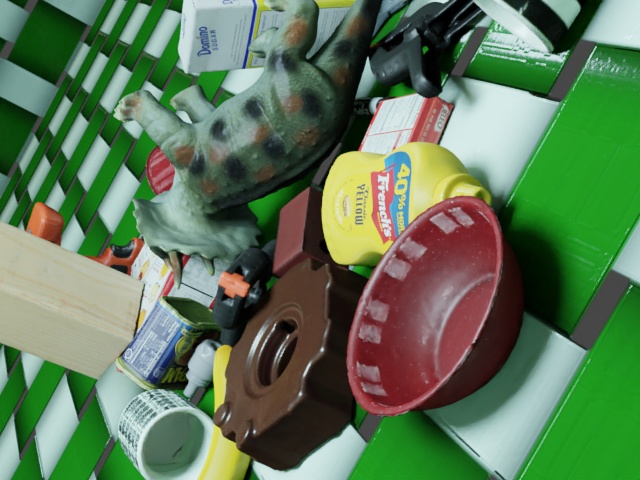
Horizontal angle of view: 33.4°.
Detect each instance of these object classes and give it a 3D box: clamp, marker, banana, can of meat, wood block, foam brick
[{"bbox_3d":[-0.073,0.057,1.002,0.171,0.039,0.120,-3,-67,-80],"label":"clamp"},{"bbox_3d":[0.047,-0.131,1.047,0.020,0.020,0.121,-64,24,-4],"label":"marker"},{"bbox_3d":[-0.093,0.186,0.948,0.037,0.070,0.197,76,-150,-59],"label":"banana"},{"bbox_3d":[-0.152,0.107,1.108,0.084,0.057,0.102,-56,-19,7],"label":"can of meat"},{"bbox_3d":[-0.309,0.061,1.160,0.091,0.205,0.090,-46,28,38],"label":"wood block"},{"bbox_3d":[-0.006,0.001,0.975,0.051,0.053,0.078,-39,34,42],"label":"foam brick"},{"bbox_3d":[0.105,-0.189,0.958,0.164,0.036,0.210,-50,17,-7],"label":"clamp"}]

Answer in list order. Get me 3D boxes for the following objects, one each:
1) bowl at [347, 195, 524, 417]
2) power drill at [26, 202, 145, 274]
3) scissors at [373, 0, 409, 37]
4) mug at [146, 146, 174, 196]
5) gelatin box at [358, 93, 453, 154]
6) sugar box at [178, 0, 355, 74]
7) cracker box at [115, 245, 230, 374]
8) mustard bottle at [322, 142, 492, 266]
[{"bbox_3d":[0.087,0.053,0.724,0.162,0.055,0.162,-46,29,34],"label":"bowl"},{"bbox_3d":[-0.261,0.010,1.299,0.057,0.187,0.184,48,120,55],"label":"power drill"},{"bbox_3d":[0.080,-0.262,1.122,0.202,0.016,0.096,-36,35,45],"label":"scissors"},{"bbox_3d":[-0.154,-0.102,1.351,0.082,0.093,0.117,-26,25,46],"label":"mug"},{"bbox_3d":[0.072,-0.089,0.939,0.089,0.030,0.073,1,65,63],"label":"gelatin box"},{"bbox_3d":[-0.054,-0.224,1.106,0.093,0.176,0.048,109,151,-51],"label":"sugar box"},{"bbox_3d":[-0.161,0.041,1.226,0.214,0.072,0.164,-59,23,10],"label":"cracker box"},{"bbox_3d":[0.069,-0.027,0.834,0.192,0.058,0.096,-1,84,62],"label":"mustard bottle"}]
